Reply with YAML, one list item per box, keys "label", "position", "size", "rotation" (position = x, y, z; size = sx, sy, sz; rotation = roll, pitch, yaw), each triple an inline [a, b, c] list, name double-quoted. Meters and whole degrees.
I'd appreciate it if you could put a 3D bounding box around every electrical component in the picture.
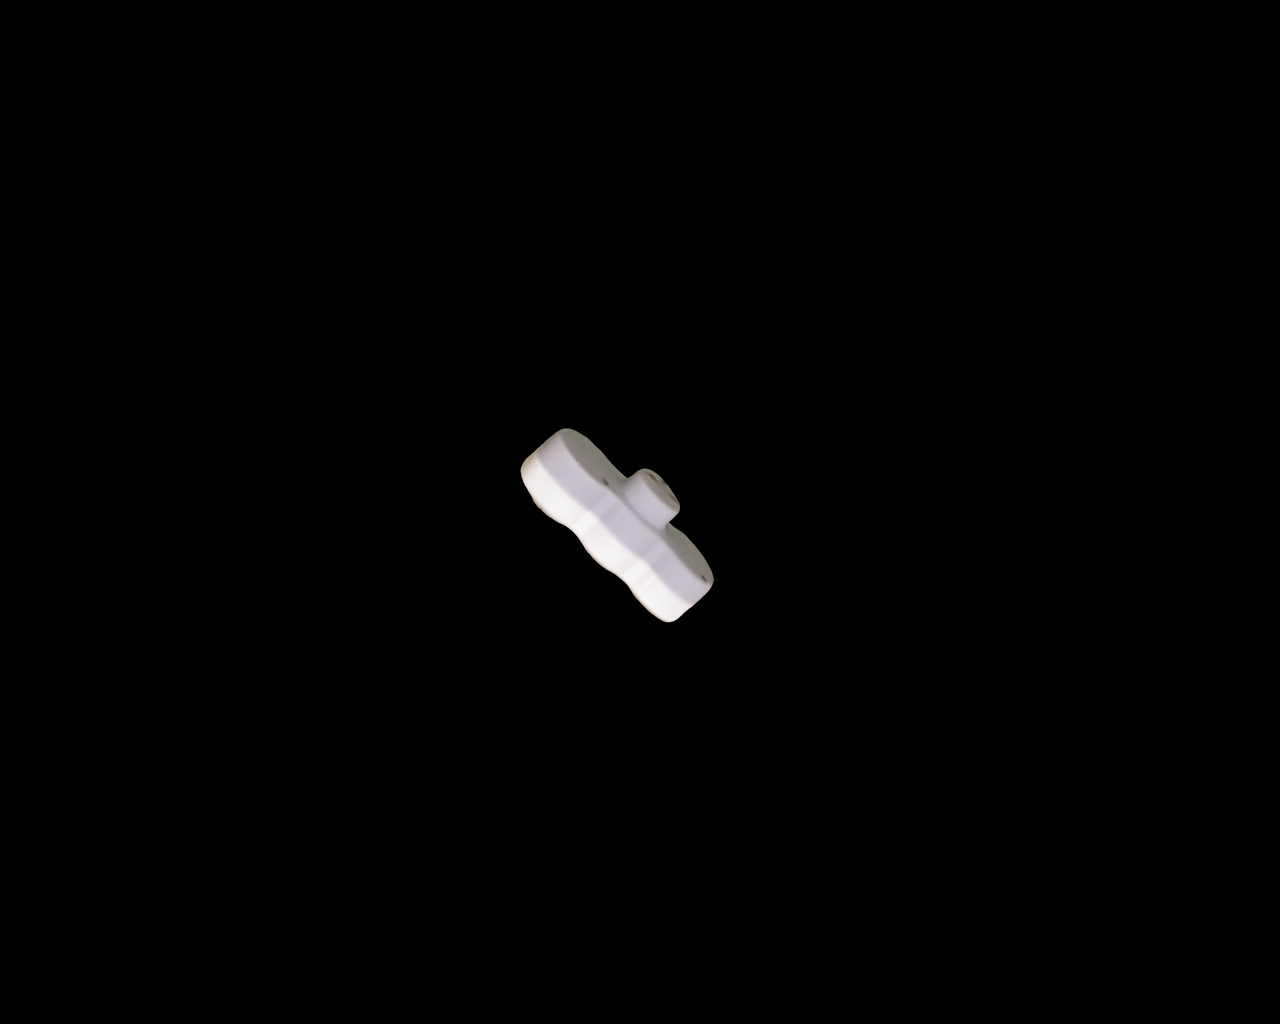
- label: "electrical component"
  position: [0.001, -0.003, 0.650]
  size: [0.073, 0.138, 0.052]
  rotation: [-41, 15, 14]
